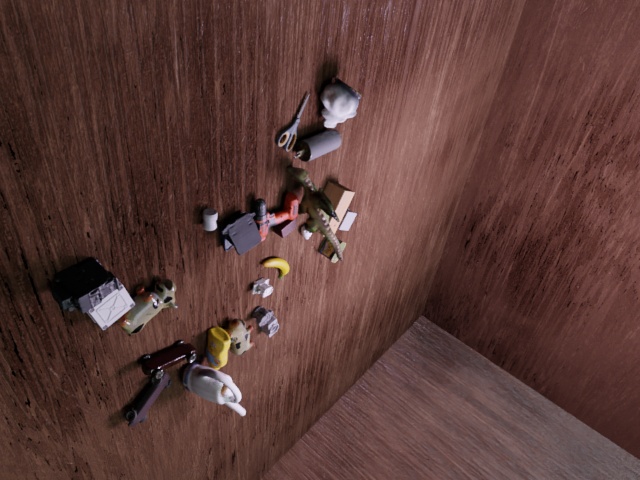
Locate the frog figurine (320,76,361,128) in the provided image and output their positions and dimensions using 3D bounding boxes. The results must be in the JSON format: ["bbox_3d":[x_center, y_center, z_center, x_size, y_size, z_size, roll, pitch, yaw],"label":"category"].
[{"bbox_3d":[0.056,-0.454,1.748,0.136,0.125,0.158,26,107,-30],"label":"frog figurine"}]

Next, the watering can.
[{"bbox_3d":[-0.393,0.565,1.939,0.339,0.225,0.106,85,28,-50],"label":"watering can"}]

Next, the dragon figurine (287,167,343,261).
[{"bbox_3d":[0.006,-0.093,1.842,0.123,0.408,0.242,-35,-173,-9],"label":"dragon figurine"}]
